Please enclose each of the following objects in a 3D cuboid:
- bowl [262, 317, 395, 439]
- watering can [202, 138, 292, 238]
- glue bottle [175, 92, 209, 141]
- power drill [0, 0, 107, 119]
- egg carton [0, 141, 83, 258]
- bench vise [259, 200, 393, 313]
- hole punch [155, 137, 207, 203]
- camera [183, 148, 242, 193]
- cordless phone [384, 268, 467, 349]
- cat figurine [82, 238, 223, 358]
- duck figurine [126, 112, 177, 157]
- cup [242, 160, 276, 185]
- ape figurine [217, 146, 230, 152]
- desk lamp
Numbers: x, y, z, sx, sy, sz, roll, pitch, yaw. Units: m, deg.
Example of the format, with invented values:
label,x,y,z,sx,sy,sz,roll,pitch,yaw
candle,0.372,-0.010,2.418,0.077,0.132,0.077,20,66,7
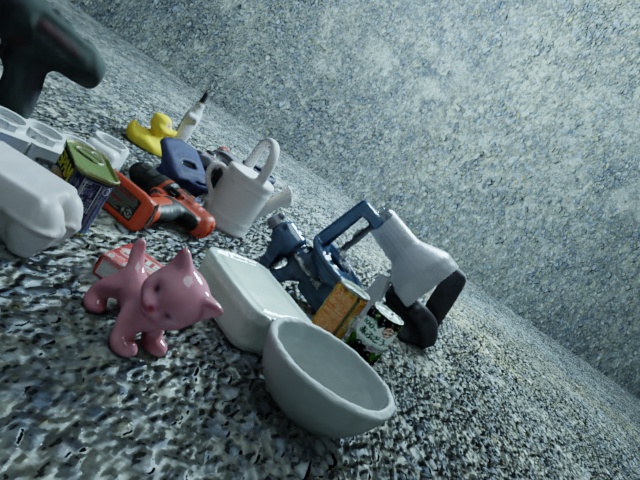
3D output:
label,x,y,z,sx,sy,sz,roll,pitch,yaw
bowl,-0.004,0.165,0.642,0.167,0.074,0.167,33,11,-7
watering can,-0.133,-0.107,1.104,0.100,0.194,0.174,42,13,35
glue bottle,-0.307,-0.271,1.341,0.037,0.173,0.078,31,12,-20
power drill,-0.429,-0.248,0.792,0.231,0.208,0.075,24,15,-44
egg carton,-0.328,-0.047,0.601,0.150,0.069,0.107,33,11,-8
bench vise,0.009,0.006,0.972,0.207,0.219,0.121,34,11,-6
hole punch,-0.262,-0.132,1.096,0.101,0.091,0.109,39,12,24
camera,-0.207,-0.131,1.231,0.136,0.100,0.144,39,12,23
cordless phone,0.219,0.119,1.204,0.094,0.185,0.147,23,16,-47
cat figurine,-0.158,0.051,0.561,0.127,0.117,0.067,41,13,32
duck figurine,-0.369,-0.244,1.271,0.105,0.086,0.077,29,12,-27
cup,-0.160,-0.122,1.349,0.092,0.095,0.117,26,14,-39
ape figurine,-0.245,-0.180,1.349,0.078,0.092,0.076,25,14,-41
desk lamp,0.118,0.065,1.062,0.203,0.213,0.118,37,11,11
